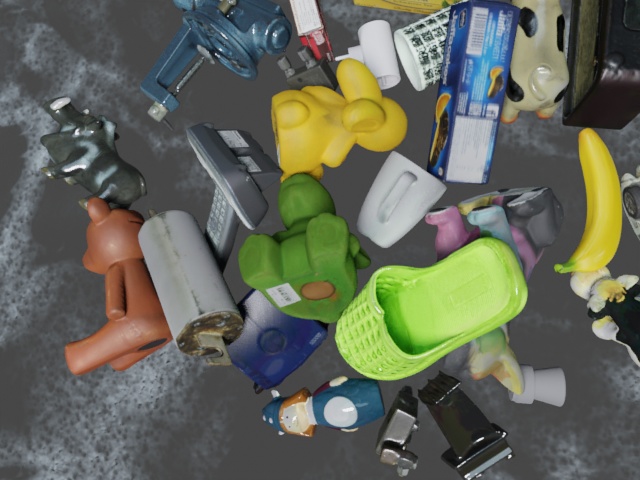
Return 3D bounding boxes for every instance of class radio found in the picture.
[{"bbox_3d":[0.346,-0.257,0.625,0.073,0.131,0.229,5,83,8],"label":"radio"}]

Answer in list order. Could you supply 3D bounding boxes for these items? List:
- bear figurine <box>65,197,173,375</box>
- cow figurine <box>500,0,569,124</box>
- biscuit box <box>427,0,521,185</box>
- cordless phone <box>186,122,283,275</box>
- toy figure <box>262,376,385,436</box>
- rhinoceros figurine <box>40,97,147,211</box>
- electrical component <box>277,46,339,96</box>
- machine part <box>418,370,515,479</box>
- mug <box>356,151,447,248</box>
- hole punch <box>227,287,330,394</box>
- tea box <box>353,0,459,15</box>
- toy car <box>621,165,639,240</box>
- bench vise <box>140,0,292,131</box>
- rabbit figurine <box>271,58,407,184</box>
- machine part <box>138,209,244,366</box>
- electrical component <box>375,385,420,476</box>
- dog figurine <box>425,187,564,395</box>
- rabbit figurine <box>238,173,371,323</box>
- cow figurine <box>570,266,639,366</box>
[{"bbox_3d":[-0.264,0.055,0.686,0.132,0.120,0.196,-30,77,8],"label":"bear figurine"},{"bbox_3d":[0.255,-0.251,0.642,0.086,0.127,0.194,0,85,6],"label":"cow figurine"},{"bbox_3d":[0.176,-0.170,0.630,0.059,0.063,0.202,2,107,-10],"label":"biscuit box"},{"bbox_3d":[-0.133,-0.043,0.698,0.147,0.089,0.184,51,129,38],"label":"cordless phone"},{"bbox_3d":[0.000,0.204,0.654,0.155,0.057,0.064,-13,65,9],"label":"toy figure"},{"bbox_3d":[-0.319,-0.118,0.741,0.112,0.073,0.190,-44,78,2],"label":"rhinoceros figurine"},{"bbox_3d":[-0.012,-0.209,0.711,0.063,0.094,0.021,-12,44,36],"label":"electrical component"},{"bbox_3d":[0.164,0.215,0.617,0.084,0.039,0.138,-29,105,8],"label":"machine part"},{"bbox_3d":[0.093,-0.042,0.653,0.081,0.109,0.107,33,101,3],"label":"mug"},{"bbox_3d":[-0.063,0.112,0.662,0.142,0.092,0.116,-44,82,-2],"label":"hole punch"},{"bbox_3d":[0.127,-0.347,0.691,0.170,0.098,0.068,13,83,12],"label":"tea box"},{"bbox_3d":[0.413,0.004,0.618,0.074,0.056,0.201,-17,78,13],"label":"toy car"},{"bbox_3d":[-0.164,-0.266,0.717,0.224,0.128,0.240,35,84,14],"label":"bench vise"},{"bbox_3d":[0.028,-0.149,0.665,0.173,0.162,0.122,-2,69,-9],"label":"rabbit figurine"},{"bbox_3d":[-0.152,0.046,0.622,0.079,0.079,0.243,-37,54,2],"label":"machine part"},{"bbox_3d":[0.095,0.221,0.618,0.045,0.102,0.078,27,97,7],"label":"electrical component"},{"bbox_3d":[0.202,0.059,0.617,0.191,0.109,0.219,-16,102,-31],"label":"dog figurine"},{"bbox_3d":[-0.001,-0.002,0.623,0.121,0.159,0.170,-24,45,21],"label":"rabbit figurine"},{"bbox_3d":[0.351,0.094,0.593,0.068,0.098,0.167,-44,77,7],"label":"cow figurine"}]
